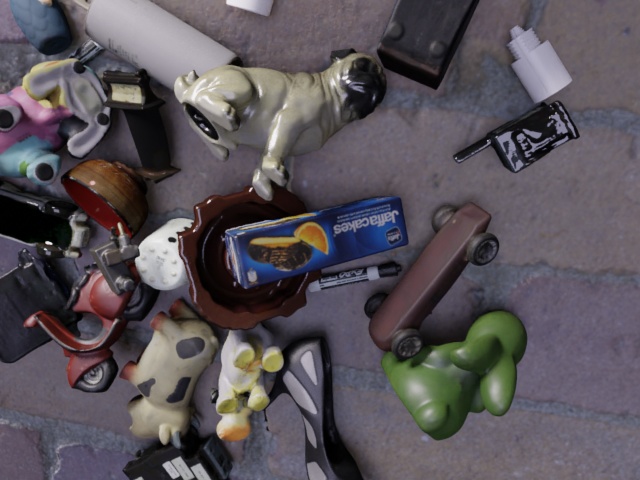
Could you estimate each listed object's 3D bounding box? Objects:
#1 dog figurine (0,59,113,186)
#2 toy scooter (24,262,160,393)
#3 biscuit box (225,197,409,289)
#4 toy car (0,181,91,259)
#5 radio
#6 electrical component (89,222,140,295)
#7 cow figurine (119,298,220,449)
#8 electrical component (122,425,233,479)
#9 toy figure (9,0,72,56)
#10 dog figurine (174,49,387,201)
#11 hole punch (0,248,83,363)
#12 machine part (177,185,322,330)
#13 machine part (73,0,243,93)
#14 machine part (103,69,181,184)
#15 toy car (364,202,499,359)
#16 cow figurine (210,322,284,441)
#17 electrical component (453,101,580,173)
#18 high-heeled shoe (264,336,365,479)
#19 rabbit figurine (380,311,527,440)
[{"bbox_3d":[-0.389,-0.140,0.677,0.219,0.191,0.108,5,137,37],"label":"dog figurine"},{"bbox_3d":[-0.305,0.098,0.710,0.135,0.075,0.184,27,81,-2],"label":"toy scooter"},{"bbox_3d":[-0.001,-0.002,0.615,0.203,0.059,0.062,-15,101,-18],"label":"biscuit box"},{"bbox_3d":[-0.405,-0.031,0.731,0.202,0.056,0.073,17,100,6],"label":"toy car"},{"bbox_3d":[0.136,-0.272,0.531,0.073,0.131,0.229,24,107,6],"label":"radio"},{"bbox_3d":[-0.246,0.023,0.654,0.045,0.102,0.078,-32,100,-26],"label":"electrical component"},{"bbox_3d":[-0.203,0.194,0.738,0.127,0.085,0.195,35,106,7],"label":"cow figurine"},{"bbox_3d":[-0.198,0.341,0.784,0.134,0.058,0.114,-27,100,15],"label":"electrical component"},{"bbox_3d":[-0.363,-0.302,0.656,0.064,0.058,0.154,-30,92,10],"label":"toy figure"},{"bbox_3d":[-0.037,-0.163,0.586,0.172,0.121,0.190,46,73,-17],"label":"dog figurine"},{"bbox_3d":[-0.410,0.096,0.757,0.116,0.092,0.142,-32,95,-16],"label":"hole punch"},{"bbox_3d":[-0.085,0.018,0.650,0.179,0.056,0.179,-3,98,-18],"label":"machine part"},{"bbox_3d":[-0.181,-0.223,0.630,0.243,0.079,0.079,32,107,0],"label":"machine part"},{"bbox_3d":[-0.218,-0.139,0.658,0.084,0.039,0.138,6,124,28],"label":"machine part"},{"bbox_3d":[0.130,0.048,0.629,0.053,0.089,0.202,31,101,-30],"label":"toy car"},{"bbox_3d":[-0.108,0.182,0.716,0.068,0.098,0.167,9,116,-25],"label":"cow figurine"},{"bbox_3d":[0.211,-0.103,0.589,0.119,0.075,0.047,-31,96,12],"label":"electrical component"},{"bbox_3d":[0.027,0.244,0.702,0.249,0.086,0.145,44,109,4],"label":"high-heeled shoe"},{"bbox_3d":[0.169,0.142,0.633,0.170,0.159,0.121,-40,84,2],"label":"rabbit figurine"}]
